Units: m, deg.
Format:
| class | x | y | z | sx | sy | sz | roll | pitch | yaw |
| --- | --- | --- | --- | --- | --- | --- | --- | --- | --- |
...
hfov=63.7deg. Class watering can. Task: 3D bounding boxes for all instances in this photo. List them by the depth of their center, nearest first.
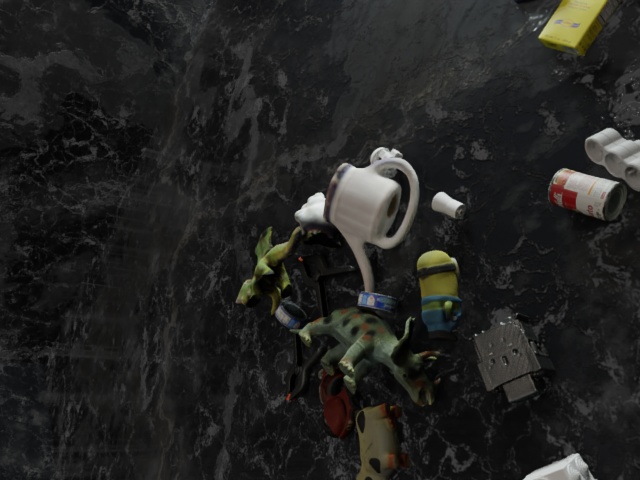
| class | x | y | z | sx | sy | sz | roll | pitch | yaw |
| --- | --- | --- | --- | --- | --- | --- | --- | --- | --- |
| watering can | 0.102 | -0.040 | 1.226 | 0.226 | 0.104 | 0.346 | 25 | 98 | 27 |

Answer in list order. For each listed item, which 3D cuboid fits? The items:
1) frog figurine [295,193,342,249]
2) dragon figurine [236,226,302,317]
| class | x | y | z | sx | sy | sz | roll | pitch | yaw |
| --- | --- | --- | --- | --- | --- | --- | --- | --- | --- |
| frog figurine | 0.004 | -0.069 | 1.365 | 0.137 | 0.120 | 0.163 | -5 | 58 | 14 |
| dragon figurine | -0.150 | 0.058 | 1.468 | 0.402 | 0.122 | 0.248 | -61 | 32 | 29 |
